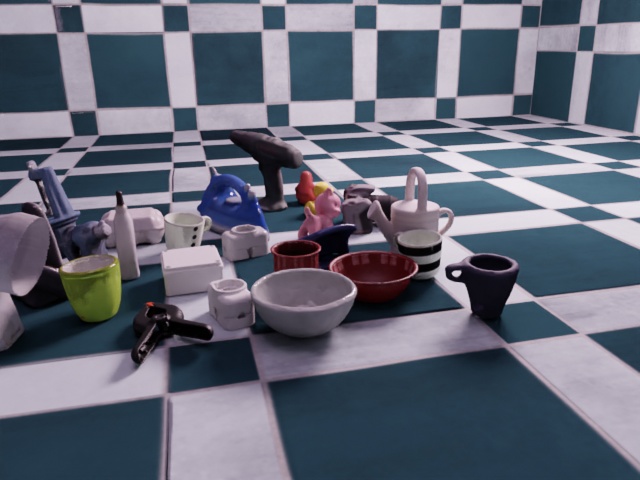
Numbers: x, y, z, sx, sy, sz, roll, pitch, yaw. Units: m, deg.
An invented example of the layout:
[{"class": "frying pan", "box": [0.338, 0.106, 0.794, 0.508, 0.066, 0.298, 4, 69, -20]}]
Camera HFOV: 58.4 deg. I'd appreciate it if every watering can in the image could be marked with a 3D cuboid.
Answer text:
[{"class": "watering can", "box": [0.188, -0.052, 1.175, 0.173, 0.194, 0.100, -11, 21, -27]}]

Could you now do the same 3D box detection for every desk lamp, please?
[{"class": "desk lamp", "box": [-0.505, 0.060, 0.850, 0.203, 0.214, 0.118, -1, 19, 0]}]

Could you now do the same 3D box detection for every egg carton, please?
[{"class": "egg carton", "box": [-0.436, -0.030, 1.333, 0.150, 0.069, 0.107, -6, 20, -15]}]

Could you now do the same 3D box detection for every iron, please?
[{"class": "iron", "box": [-0.200, -0.091, 1.389, 0.119, 0.141, 0.257, -16, 24, -37]}]

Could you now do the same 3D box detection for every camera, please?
[{"class": "camera", "box": [0.125, -0.082, 1.412, 0.136, 0.101, 0.143, 1, 19, 6]}]

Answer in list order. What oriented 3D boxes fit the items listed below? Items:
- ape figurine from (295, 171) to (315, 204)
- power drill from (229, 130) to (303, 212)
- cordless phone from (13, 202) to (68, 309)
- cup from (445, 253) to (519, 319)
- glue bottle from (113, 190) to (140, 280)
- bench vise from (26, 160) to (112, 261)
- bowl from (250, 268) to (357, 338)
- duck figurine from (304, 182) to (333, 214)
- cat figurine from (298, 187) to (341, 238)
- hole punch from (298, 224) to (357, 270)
[{"class": "ape figurine", "box": [-0.036, -0.152, 1.634, 0.077, 0.092, 0.076, 7, 21, 23]}, {"class": "power drill", "box": [-0.151, -0.191, 1.573, 0.228, 0.208, 0.076, 10, 22, 28]}, {"class": "cordless phone", "box": [-0.511, 0.014, 1.028, 0.147, 0.185, 0.094, 12, 23, 33]}, {"class": "cup", "box": [0.263, 0.080, 0.941, 0.117, 0.095, 0.091, 0, 19, 1]}, {"class": "glue bottle", "box": [-0.382, -0.013, 1.120, 0.037, 0.173, 0.078, -8, 20, -19]}, {"class": "bench vise", "box": [-0.518, -0.053, 1.171, 0.207, 0.220, 0.121, 0, 19, 2]}, {"class": "bowl", "box": [-0.026, 0.107, 0.905, 0.167, 0.075, 0.167, -1, 19, 1]}, {"class": "duck figurine", "box": [0.001, -0.111, 1.522, 0.077, 0.086, 0.105, 15, 24, 38]}, {"class": "cat figurine", "box": [0.004, -0.065, 1.340, 0.067, 0.118, 0.128, 14, 24, 37]}, {"class": "hole punch", "box": [0.011, 0.004, 1.179, 0.109, 0.091, 0.100, -13, 22, -31]}]
